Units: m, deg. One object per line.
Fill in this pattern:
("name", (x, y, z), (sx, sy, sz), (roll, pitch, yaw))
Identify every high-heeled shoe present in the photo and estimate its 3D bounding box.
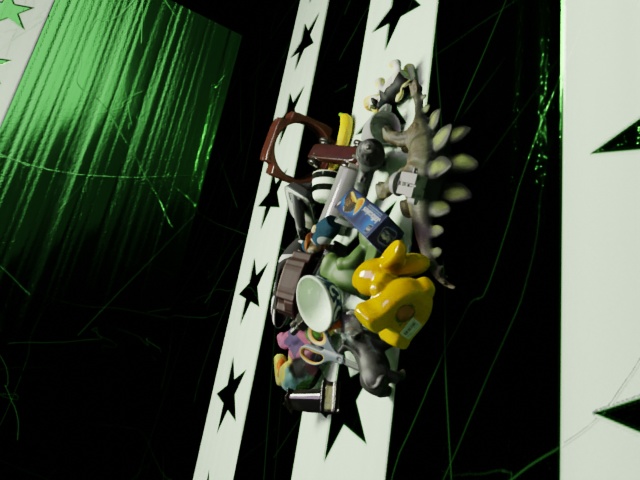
("high-heeled shoe", (-0.089, 0.122, 1.490), (0.145, 0.086, 0.248), (-74, -4, -63))

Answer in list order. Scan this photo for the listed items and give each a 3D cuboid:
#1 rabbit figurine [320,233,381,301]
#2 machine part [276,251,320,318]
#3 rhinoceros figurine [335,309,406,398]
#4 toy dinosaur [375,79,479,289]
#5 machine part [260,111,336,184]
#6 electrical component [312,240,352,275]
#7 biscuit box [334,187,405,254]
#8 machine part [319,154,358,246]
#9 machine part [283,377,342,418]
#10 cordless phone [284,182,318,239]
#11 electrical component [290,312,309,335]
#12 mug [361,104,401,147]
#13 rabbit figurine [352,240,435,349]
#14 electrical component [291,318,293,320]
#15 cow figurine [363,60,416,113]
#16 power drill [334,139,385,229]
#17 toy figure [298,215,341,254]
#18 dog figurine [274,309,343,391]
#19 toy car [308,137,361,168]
("rabbit figurine", (0.095, 0.032, 1.148), (0.159, 0.121, 0.170), (39, 109, 61))
("machine part", (-0.053, 0.112, 1.335), (0.179, 0.056, 0.179), (13, -90, -73))
("rhinoceros figurine", (0.089, 0.217, 1.040), (0.073, 0.112, 0.190), (-59, 34, 31))
("toy dinosaur", (0.206, -0.121, 1.053), (0.198, 0.105, 0.471), (-26, 58, 53))
("machine part", (-0.064, -0.264, 1.601), (0.201, 0.201, 0.087), (-70, 22, 3))
("electrical component", (0.021, 0.071, 1.287), (0.114, 0.058, 0.134), (-64, -6, 16))
("biscuit box", (0.096, -0.042, 1.081), (0.063, 0.059, 0.203), (-46, 27, 4))
("machine part", (0.058, -0.100, 1.378), (0.243, 0.079, 0.079), (-68, 24, 4))
("machine part", (-0.015, 0.351, 1.192), (0.139, 0.039, 0.084), (-13, 62, 24))
("cordless phone", (-0.048, -0.059, 1.514), (0.146, 0.089, 0.184), (80, -176, -51))
("electrical component", (-0.032, 0.171, 1.200), (0.094, 0.021, 0.063), (-45, 15, 11))
("mug", (0.143, -0.277, 1.326), (0.107, 0.081, 0.109), (168, 112, -73))
("rabbit figurine", (0.116, 0.079, 0.948), (0.162, 0.122, 0.173), (-59, 29, 7))
("electrical component", (-0.052, 0.169, 1.448), (0.078, 0.045, 0.102), (-14, 60, 60))
("cow figurine", (0.173, -0.361, 1.347), (0.167, 0.068, 0.098), (-45, 41, 46))
("power drill", (0.094, -0.132, 1.236), (0.232, 0.086, 0.207), (-47, -32, -76))
("toy figure", (-0.004, -0.006, 1.331), (0.154, 0.064, 0.058), (-47, 8, 47))
("dog figurine", (-0.010, 0.239, 1.240), (0.219, 0.108, 0.191), (-41, 37, 44))
("toy car", (0.046, -0.234, 1.480), (0.202, 0.053, 0.089), (13, 75, 47))
